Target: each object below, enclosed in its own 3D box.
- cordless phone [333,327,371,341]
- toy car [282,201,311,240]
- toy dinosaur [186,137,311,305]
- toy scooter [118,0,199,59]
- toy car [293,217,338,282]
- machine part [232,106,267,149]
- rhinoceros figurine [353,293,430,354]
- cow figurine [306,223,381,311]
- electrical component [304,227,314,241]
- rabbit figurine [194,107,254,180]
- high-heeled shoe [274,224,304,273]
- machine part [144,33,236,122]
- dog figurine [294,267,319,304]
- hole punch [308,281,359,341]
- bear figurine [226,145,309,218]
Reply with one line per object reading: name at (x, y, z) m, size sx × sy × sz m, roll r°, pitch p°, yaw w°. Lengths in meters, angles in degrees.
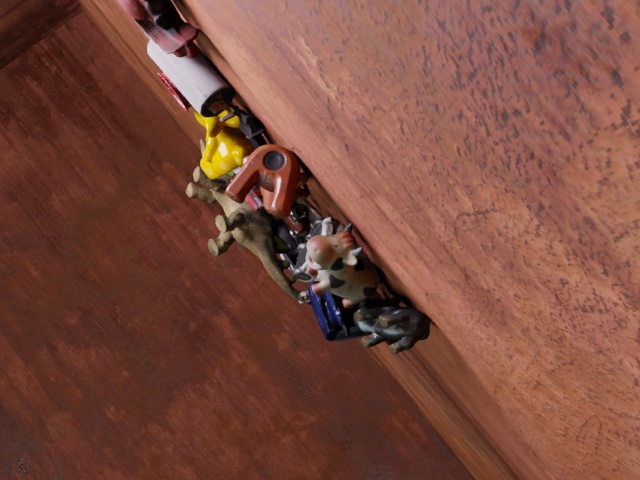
cordless phone at (0.080, 0.179, 1.280) m, size 0.184 × 0.147 × 0.088 m, roll 78°, pitch 179°, yaw -86°
toy car at (-0.083, -0.089, 1.126) m, size 0.202 × 0.053 × 0.089 m, roll 56°, pitch 164°, yaw 20°
toy dinosaur at (-0.163, -0.040, 1.236) m, size 0.105 × 0.198 × 0.471 m, roll -42°, pitch 69°, yaw 48°
toy scooter at (-0.252, -0.353, 0.857) m, size 0.135 × 0.075 × 0.183 m, roll 46°, pitch 176°, yaw 35°
toy car at (-0.008, 0.023, 1.069) m, size 0.056 × 0.073 × 0.201 m, roll 16°, pitch 151°, yaw -13°
machine part at (-0.117, -0.188, 1.019) m, size 0.084 × 0.039 × 0.138 m, roll 36°, pitch 163°, yaw 46°
rhinoceros figurine at (0.121, 0.142, 0.977) m, size 0.190 × 0.112 × 0.073 m, roll 3°, pitch 117°, yaw 65°
cow figurine at (0.043, 0.047, 0.954) m, size 0.194 × 0.127 × 0.085 m, roll 35°, pitch -152°, yaw -47°
electrical component at (-0.002, -0.004, 1.212) m, size 0.074 × 0.048 × 0.119 m, roll 54°, pitch 173°, yaw -27°
rabbit figurine at (-0.214, -0.227, 1.134) m, size 0.173 × 0.122 × 0.162 m, roll 66°, pitch 168°, yaw -6°
high-heeled shoe at (-0.087, -0.021, 1.343) m, size 0.145 × 0.086 × 0.248 m, roll -120°, pitch 7°, yaw -57°
machine part at (-0.238, -0.309, 0.990) m, size 0.243 × 0.079 × 0.079 m, roll 48°, pitch 173°, yaw 12°
dog figurine at (0.056, 0.097, 1.306) m, size 0.190 × 0.121 × 0.172 m, roll 11°, pitch 163°, yaw -43°
hole punch at (0.021, 0.137, 1.065) m, size 0.115 × 0.092 × 0.142 m, roll 22°, pitch -135°, yaw -60°
bear figurine at (-0.087, -0.090, 0.978) m, size 0.120 × 0.132 × 0.195 m, roll 21°, pitch 163°, yaw 3°
